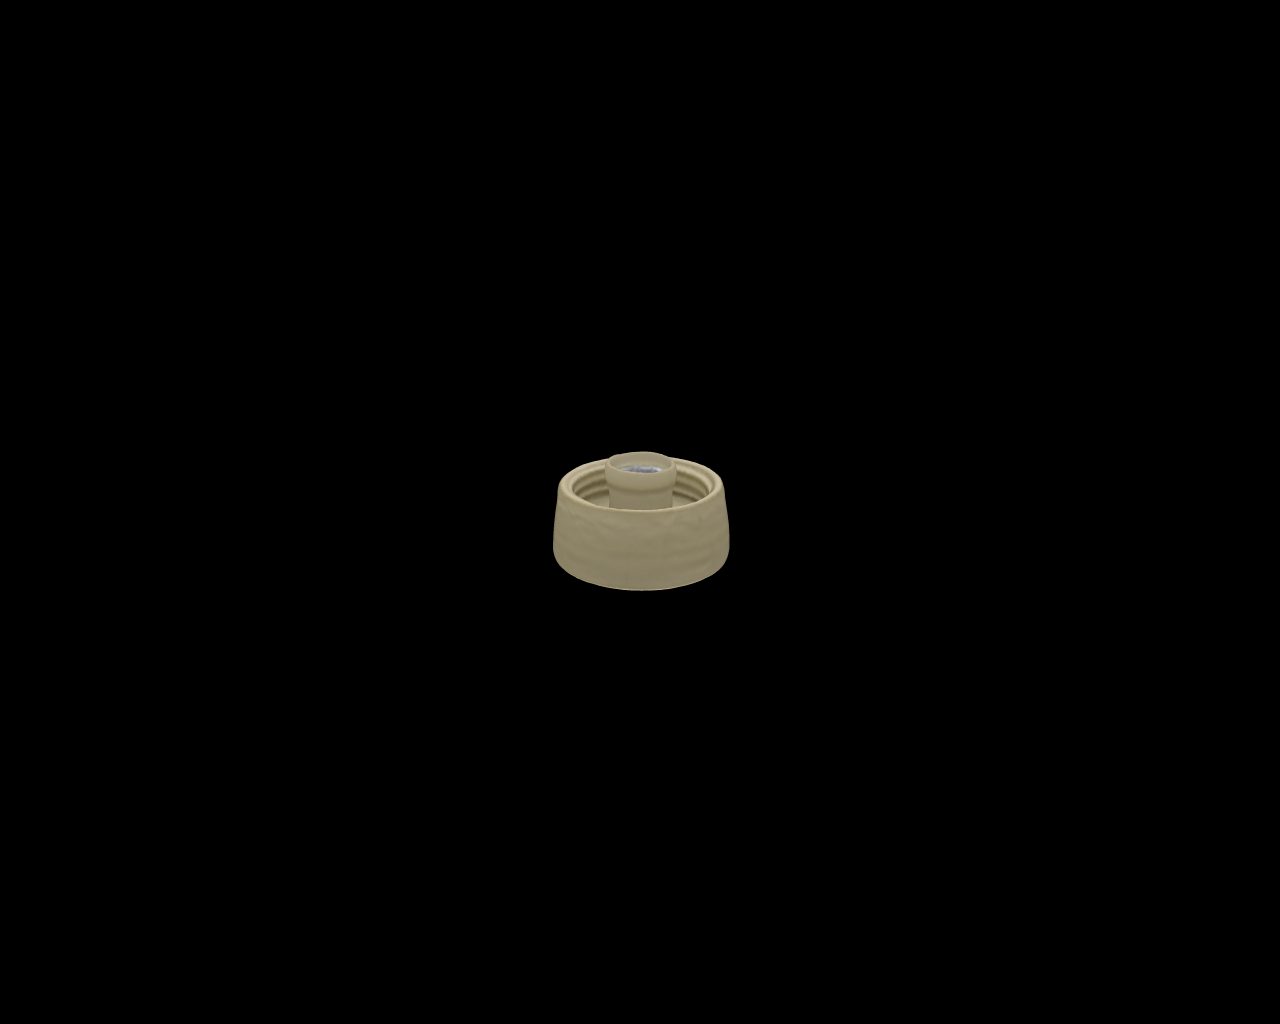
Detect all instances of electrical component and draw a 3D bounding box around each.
[{"bbox_3d":[0.001,-0.003,0.650,0.108,0.060,0.108,0,22,0],"label":"electrical component"}]
